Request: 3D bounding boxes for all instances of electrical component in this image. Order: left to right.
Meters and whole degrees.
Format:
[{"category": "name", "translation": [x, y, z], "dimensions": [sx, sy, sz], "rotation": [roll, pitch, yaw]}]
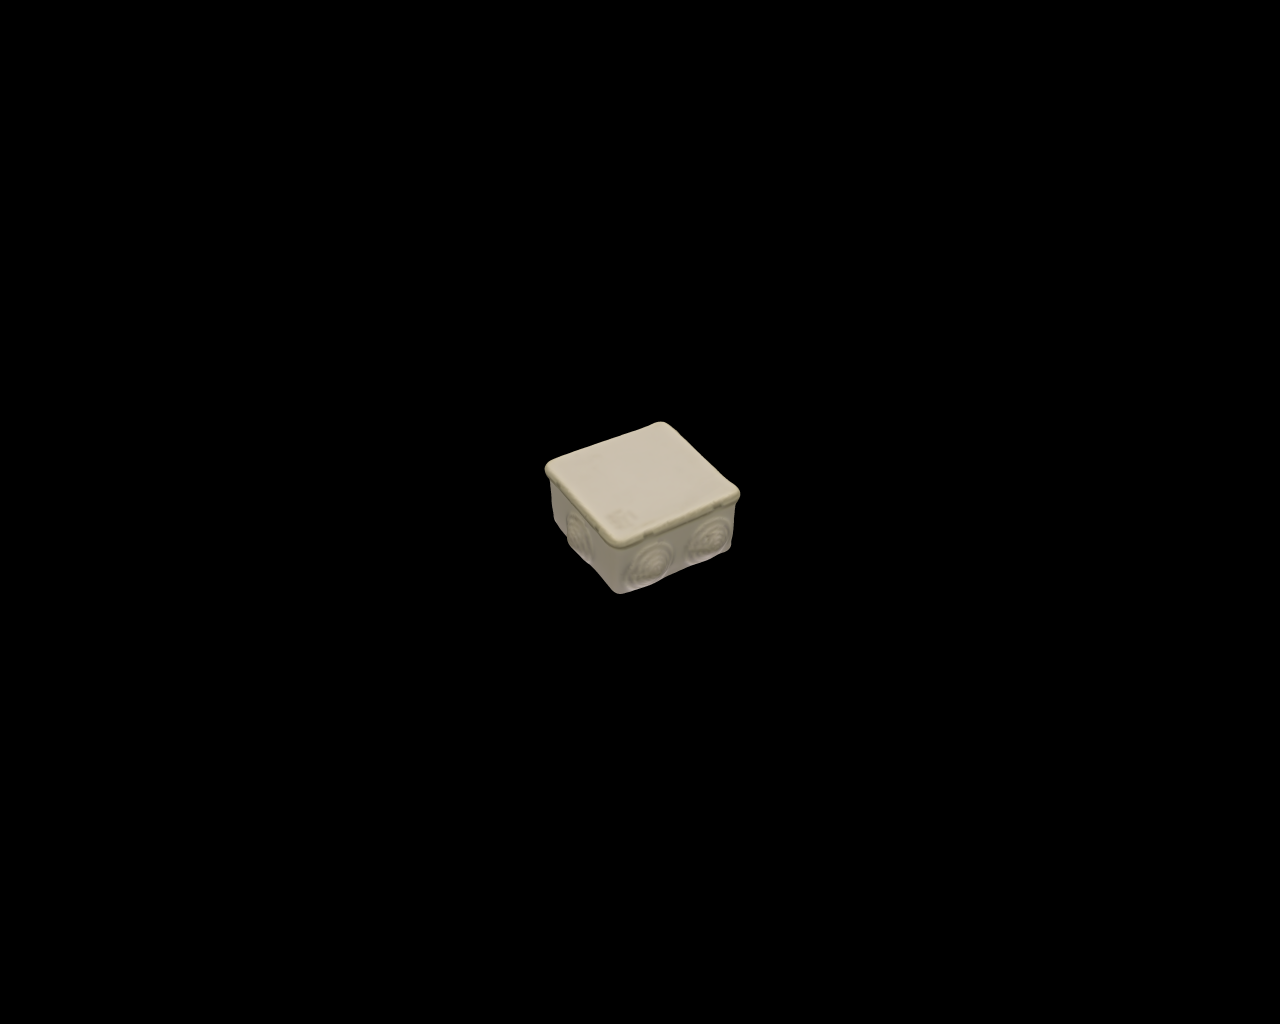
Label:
[{"category": "electrical component", "translation": [0.001, -0.003, 0.650], "dimensions": [0.100, 0.048, 0.100], "rotation": [-22, 45, -23]}]
